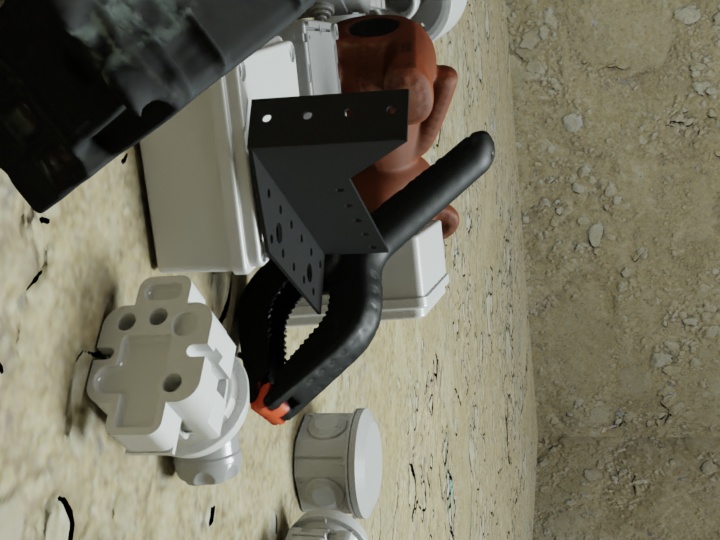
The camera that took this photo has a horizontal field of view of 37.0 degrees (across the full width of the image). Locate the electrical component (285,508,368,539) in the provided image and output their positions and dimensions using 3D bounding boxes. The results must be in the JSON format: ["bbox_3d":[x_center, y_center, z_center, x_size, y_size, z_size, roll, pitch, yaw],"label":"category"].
[{"bbox_3d":[-0.026,0.199,0.725,0.057,0.058,0.078,-67,153,-55],"label":"electrical component"}]

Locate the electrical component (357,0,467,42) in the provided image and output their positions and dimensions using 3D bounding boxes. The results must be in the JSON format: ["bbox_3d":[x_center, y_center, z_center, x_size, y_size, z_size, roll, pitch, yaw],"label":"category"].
[{"bbox_3d":[0.038,-0.247,0.961,0.060,0.108,0.108,-57,144,-57],"label":"electrical component"}]

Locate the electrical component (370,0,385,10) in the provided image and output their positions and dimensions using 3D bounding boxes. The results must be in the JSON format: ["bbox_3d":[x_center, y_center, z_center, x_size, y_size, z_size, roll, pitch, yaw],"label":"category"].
[{"bbox_3d":[-0.013,-0.234,0.850,0.089,0.050,0.055,-45,132,-73],"label":"electrical component"}]

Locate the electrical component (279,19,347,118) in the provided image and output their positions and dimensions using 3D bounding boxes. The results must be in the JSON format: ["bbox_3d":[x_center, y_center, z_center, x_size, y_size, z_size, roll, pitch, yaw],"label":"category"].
[{"bbox_3d":[-0.047,-0.119,0.660,0.096,0.061,0.061,-46,131,-74],"label":"electrical component"}]

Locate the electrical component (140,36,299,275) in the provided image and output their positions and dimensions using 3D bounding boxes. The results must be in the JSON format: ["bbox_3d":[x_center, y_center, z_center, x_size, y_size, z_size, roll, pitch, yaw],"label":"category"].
[{"bbox_3d":[-0.070,-0.063,0.566,0.108,0.056,0.108,-54,141,-70],"label":"electrical component"}]

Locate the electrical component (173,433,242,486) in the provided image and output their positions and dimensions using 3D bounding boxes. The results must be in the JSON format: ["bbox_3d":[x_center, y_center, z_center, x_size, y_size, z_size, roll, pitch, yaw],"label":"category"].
[{"bbox_3d":[-0.080,0.077,0.552,0.035,0.035,0.061,-30,116,-75],"label":"electrical component"}]

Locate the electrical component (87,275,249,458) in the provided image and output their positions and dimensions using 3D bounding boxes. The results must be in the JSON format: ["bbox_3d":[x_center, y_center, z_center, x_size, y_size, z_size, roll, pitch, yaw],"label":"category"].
[{"bbox_3d":[-0.084,0.051,0.489,0.057,0.058,0.078,65,27,-54],"label":"electrical component"}]

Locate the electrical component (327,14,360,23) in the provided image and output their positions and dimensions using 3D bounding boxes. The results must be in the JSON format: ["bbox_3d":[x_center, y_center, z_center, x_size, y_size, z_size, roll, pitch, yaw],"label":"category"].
[{"bbox_3d":[-0.013,-0.168,0.867,0.044,0.044,0.065,42,52,-72],"label":"electrical component"}]

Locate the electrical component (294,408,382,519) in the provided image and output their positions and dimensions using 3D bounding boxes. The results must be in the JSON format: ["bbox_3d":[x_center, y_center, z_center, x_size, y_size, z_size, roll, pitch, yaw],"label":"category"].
[{"bbox_3d":[-0.015,0.142,0.794,0.080,0.051,0.080,-2,90,-77],"label":"electrical component"}]

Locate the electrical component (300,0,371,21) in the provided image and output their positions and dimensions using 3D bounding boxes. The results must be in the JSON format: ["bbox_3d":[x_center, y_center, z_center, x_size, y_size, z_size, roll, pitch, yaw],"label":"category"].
[{"bbox_3d":[-0.028,-0.222,0.760,0.061,0.062,0.096,49,41,-70],"label":"electrical component"}]

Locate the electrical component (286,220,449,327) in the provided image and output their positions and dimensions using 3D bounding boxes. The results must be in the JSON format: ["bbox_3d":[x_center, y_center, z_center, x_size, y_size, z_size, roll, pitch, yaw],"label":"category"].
[{"bbox_3d":[0.000,0.000,0.749,0.109,0.109,0.056,-34,119,-75],"label":"electrical component"}]
